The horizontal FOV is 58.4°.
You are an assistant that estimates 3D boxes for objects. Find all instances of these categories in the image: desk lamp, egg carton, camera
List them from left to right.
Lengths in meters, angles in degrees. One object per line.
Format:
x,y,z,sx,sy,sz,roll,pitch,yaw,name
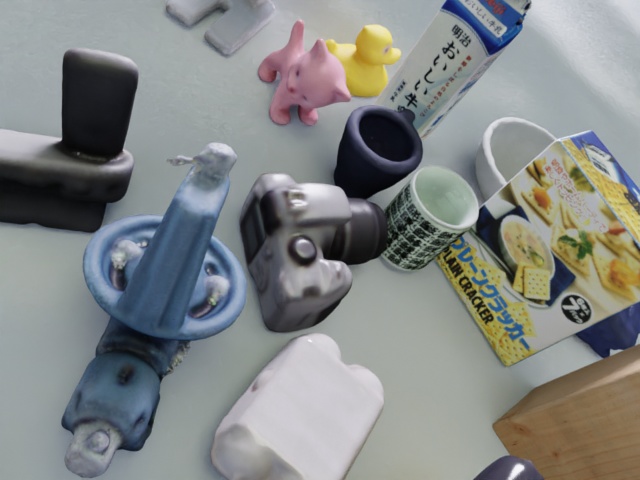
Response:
-0.066,-0.363,0.677,0.118,0.213,0.203,34,51,-4,desk lamp
-0.014,0.150,0.473,0.107,0.069,0.150,39,51,0,egg carton
0.005,0.002,0.556,0.137,0.100,0.143,-2,62,-28,camera

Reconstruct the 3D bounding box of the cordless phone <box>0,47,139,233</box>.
-0.217,-0.092,0.448,0.148,0.184,0.094,3,59,-25,cordless phone

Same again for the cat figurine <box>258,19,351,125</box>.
-0.014,-0.194,0.658,0.067,0.117,0.127,-4,63,-29,cat figurine

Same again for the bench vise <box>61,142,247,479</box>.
-0.102,0.048,0.396,0.122,0.219,0.207,8,57,-22,bench vise

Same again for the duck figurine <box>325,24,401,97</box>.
0.055,-0.243,0.745,0.105,0.086,0.077,16,55,-17,duck figurine

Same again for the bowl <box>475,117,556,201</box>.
0.265,-0.075,0.754,0.168,0.074,0.167,13,56,-20,bowl

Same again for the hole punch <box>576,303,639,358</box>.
0.355,0.073,0.697,0.101,0.091,0.109,38,51,-1,hole punch

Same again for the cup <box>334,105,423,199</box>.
0.061,-0.097,0.650,0.091,0.094,0.118,39,51,1,cup

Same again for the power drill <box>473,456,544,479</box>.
0.027,0.239,0.349,0.075,0.208,0.230,43,51,4,power drill
